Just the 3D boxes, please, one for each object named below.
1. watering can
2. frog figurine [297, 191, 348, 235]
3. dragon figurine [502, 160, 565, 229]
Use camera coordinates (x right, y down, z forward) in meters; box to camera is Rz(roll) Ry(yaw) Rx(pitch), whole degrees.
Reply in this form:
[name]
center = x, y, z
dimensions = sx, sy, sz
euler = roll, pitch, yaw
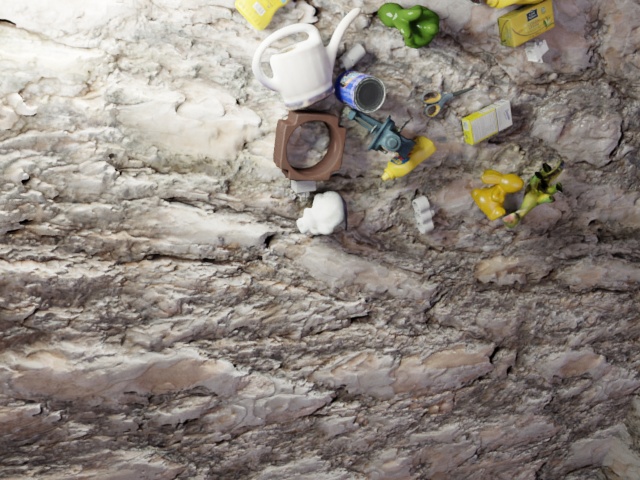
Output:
[watering can]
center = -0.014, -0.495, 1.430
dimensions = 0.349, 0.105, 0.220
euler = -26, 121, -12
[frog figurine]
center = 0.005, -0.082, 1.620
dimensions = 0.160, 0.122, 0.138
euler = -9, 84, -11
[dragon figurine]
center = 0.788, -0.156, 1.930
dimensions = 0.416, 0.123, 0.237
euler = -32, 164, -44
